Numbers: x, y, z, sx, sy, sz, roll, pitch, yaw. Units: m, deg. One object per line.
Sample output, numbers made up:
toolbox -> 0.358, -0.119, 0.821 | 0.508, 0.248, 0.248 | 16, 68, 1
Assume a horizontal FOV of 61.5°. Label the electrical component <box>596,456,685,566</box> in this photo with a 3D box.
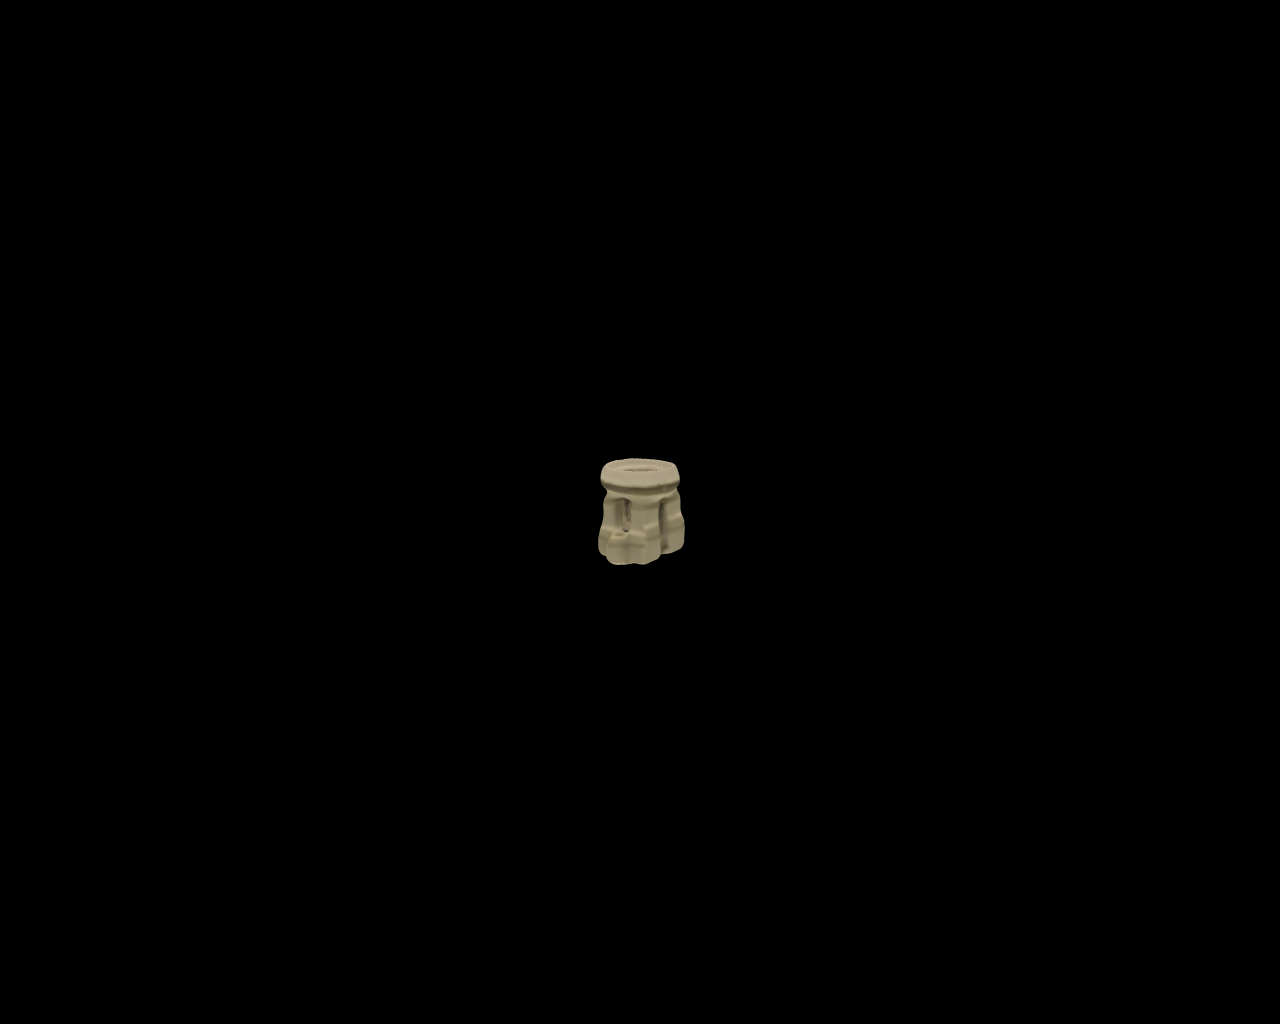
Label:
electrical component -> 0.001, -0.003, 0.650 | 0.048, 0.055, 0.066 | 11, 19, 34
